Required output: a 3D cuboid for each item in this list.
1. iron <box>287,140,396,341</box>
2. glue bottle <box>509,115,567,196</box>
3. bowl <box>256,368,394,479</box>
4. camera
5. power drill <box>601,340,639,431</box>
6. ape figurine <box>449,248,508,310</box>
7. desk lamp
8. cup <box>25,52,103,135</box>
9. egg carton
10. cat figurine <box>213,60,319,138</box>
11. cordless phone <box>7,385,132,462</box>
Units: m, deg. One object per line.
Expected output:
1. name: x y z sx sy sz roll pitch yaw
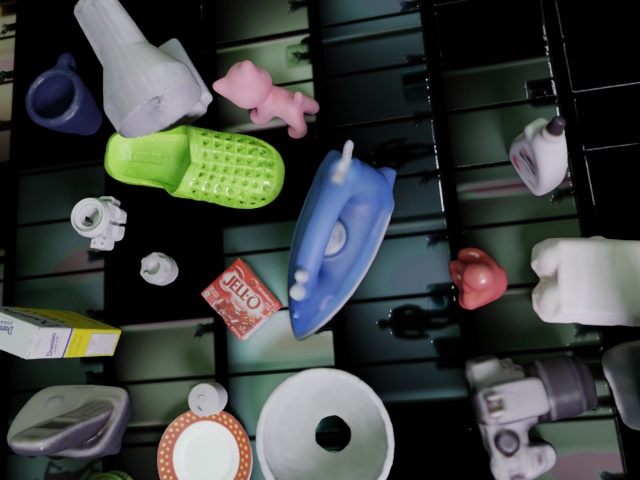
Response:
1. iron: 0.007 0.003 0.721 0.118 0.141 0.258 19 82 14
2. glue bottle: 0.265 -0.110 0.680 0.037 0.173 0.078 -33 74 3
3. bowl: 0.009 0.241 0.705 0.167 0.075 0.167 -2 78 10
4. camera: 0.247 0.194 0.657 0.136 0.101 0.143 -15 76 7
5. power drill: 0.365 0.148 0.589 0.075 0.208 0.229 -18 76 7
6. ape figurine: 0.193 0.047 0.703 0.076 0.092 0.078 18 82 14
7. desk lamp: -0.234 -0.222 0.775 0.118 0.214 0.203 -32 74 3
8. cup: -0.370 -0.209 0.859 0.091 0.095 0.118 4 79 11
9. egg carton: 0.331 0.049 0.688 0.150 0.069 0.107 1 78 11
10. cat figurine: -0.076 -0.204 0.792 0.127 0.118 0.067 19 82 14
11. cordless phone: -0.338 0.232 0.714 0.147 0.185 0.094 -4 78 10
